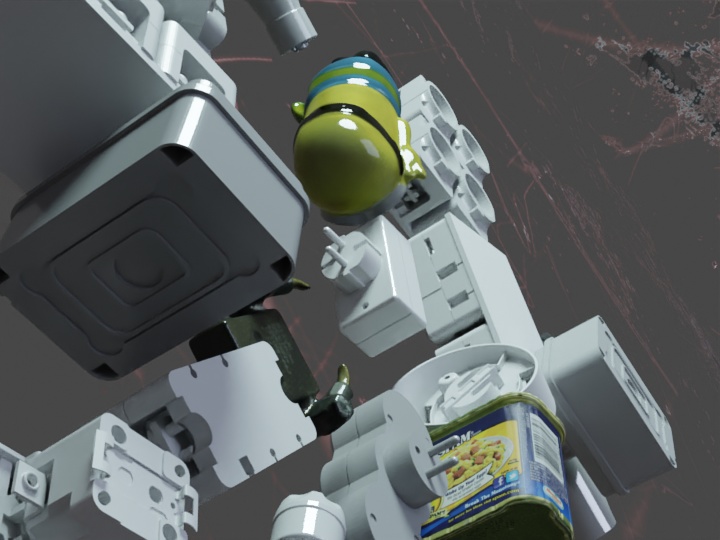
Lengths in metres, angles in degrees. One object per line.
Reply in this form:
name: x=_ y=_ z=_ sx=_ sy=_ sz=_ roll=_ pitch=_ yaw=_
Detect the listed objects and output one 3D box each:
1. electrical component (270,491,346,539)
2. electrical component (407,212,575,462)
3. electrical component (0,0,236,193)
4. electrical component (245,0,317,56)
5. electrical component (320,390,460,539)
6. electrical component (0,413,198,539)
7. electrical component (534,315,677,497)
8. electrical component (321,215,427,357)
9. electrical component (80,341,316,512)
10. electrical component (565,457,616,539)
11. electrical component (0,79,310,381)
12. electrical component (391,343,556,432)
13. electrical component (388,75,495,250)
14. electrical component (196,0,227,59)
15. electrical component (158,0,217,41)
electrical component: x=-0.026 y=0.132 z=0.490 sx=0.035 sy=0.035 sz=0.061 roll=50 pitch=24 yaw=-22
electrical component: x=0.098 y=0.062 z=0.839 sx=0.105 sy=0.060 sz=0.186 roll=31 pitch=34 yaw=-52
electrical component: x=-0.136 y=-0.095 z=0.472 sx=0.150 sy=0.089 sz=0.061 roll=46 pitch=24 yaw=-32
electrical component: x=-0.063 y=-0.208 z=0.873 sx=0.065 sy=0.044 sz=0.044 roll=61 pitch=20 yaw=-8
electrical component: x=0.022 y=0.111 z=0.574 sx=0.052 sy=0.074 sz=0.138 roll=53 pitch=21 yaw=-17
electrical component: x=-0.093 y=0.083 z=0.359 sx=0.081 sy=0.064 sz=0.042 roll=43 pitch=25 yaw=-36
electrical component: x=0.180 y=0.102 z=0.800 sx=0.113 sy=0.057 sz=0.078 roll=56 pitch=20 yaw=-10
electrical component: x=0.000 y=0.000 z=0.717 sx=0.076 sy=0.047 sz=0.083 roll=43 pitch=25 yaw=-37
electrical component: x=-0.068 y=0.069 z=0.448 sx=0.050 sy=0.056 sz=0.089 roll=61 pitch=20 yaw=6
electrical component: x=0.173 y=0.177 z=0.879 sx=0.077 sy=0.043 sz=0.079 roll=61 pitch=20 yaw=6
electrical component: x=-0.086 y=-0.016 z=0.445 sx=0.078 sy=0.113 sz=0.057 roll=49 pitch=25 yaw=-27
electrical component: x=0.075 y=0.087 z=0.704 sx=0.064 sy=0.099 sz=0.099 roll=57 pitch=19 yaw=-24
electrical component: x=0.068 y=-0.096 z=0.991 sx=0.105 sy=0.060 sz=0.186 roll=50 pitch=22 yaw=-23
electrical component: x=-0.120 y=-0.157 z=0.646 sx=0.057 sy=0.058 sz=0.078 roll=43 pitch=25 yaw=-44
electrical component: x=-0.130 y=-0.172 z=0.560 sx=0.121 sy=0.078 sz=0.063 roll=19 pitch=62 yaw=-10
